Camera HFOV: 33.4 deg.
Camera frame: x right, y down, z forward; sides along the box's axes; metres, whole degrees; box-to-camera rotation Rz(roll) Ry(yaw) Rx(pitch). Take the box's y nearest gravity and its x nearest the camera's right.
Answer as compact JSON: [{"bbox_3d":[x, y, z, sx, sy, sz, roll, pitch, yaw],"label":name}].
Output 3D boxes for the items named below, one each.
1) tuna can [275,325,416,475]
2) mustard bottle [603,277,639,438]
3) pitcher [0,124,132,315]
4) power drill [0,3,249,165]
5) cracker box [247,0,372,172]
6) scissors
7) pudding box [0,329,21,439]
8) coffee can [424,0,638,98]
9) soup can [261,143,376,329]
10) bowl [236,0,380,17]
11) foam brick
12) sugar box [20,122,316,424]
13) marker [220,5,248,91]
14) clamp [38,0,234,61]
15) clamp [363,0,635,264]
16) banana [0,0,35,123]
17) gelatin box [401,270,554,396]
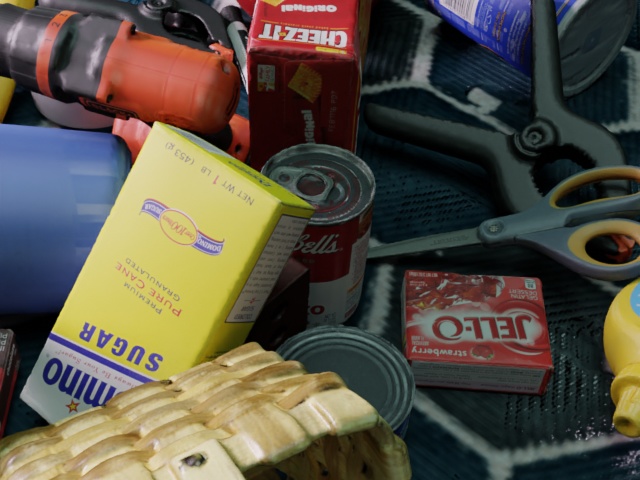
[{"bbox_3d":[0.010,0.092,0.614,0.086,0.034,0.086,2,45,-2],"label":"tuna can"},{"bbox_3d":[0.230,0.053,0.652,0.096,0.058,0.191,27,49,27],"label":"mustard bottle"},{"bbox_3d":[-0.237,-0.018,0.646,0.242,0.145,0.149,1,67,-9],"label":"pitcher"},{"bbox_3d":[-0.125,-0.090,0.683,0.184,0.187,0.057,18,84,12],"label":"power drill"},{"bbox_3d":[-0.003,-0.122,0.733,0.072,0.164,0.213,4,45,2],"label":"cracker box"},{"bbox_3d":[0.126,0.007,0.686,0.202,0.016,0.096,-21,48,1],"label":"scissors"},{"bbox_3d":[-0.231,0.092,0.591,0.113,0.039,0.090,1,45,-3],"label":"pudding box"},{"bbox_3d":[0.167,-0.193,0.860,0.102,0.103,0.140,-29,54,-29],"label":"coffee can"},{"bbox_3d":[-0.004,0.001,0.653,0.068,0.102,0.068,2,46,-3],"label":"soup can"},{"bbox_3d":[-0.012,-0.220,0.905,0.162,0.055,0.162,2,45,-3],"label":"bowl"},{"bbox_3d":[-0.043,0.043,0.627,0.051,0.078,0.052,33,54,24],"label":"foam brick"},{"bbox_3d":[-0.085,0.036,0.573,0.093,0.176,0.048,33,9,25],"label":"sugar box"},{"bbox_3d":[-0.061,-0.152,0.859,0.020,0.020,0.121,-9,47,-13],"label":"marker"},{"bbox_3d":[-0.143,-0.178,0.865,0.120,0.039,0.172,-32,56,-24],"label":"clamp"},{"bbox_3d":[0.155,-0.075,0.751,0.164,0.036,0.210,-42,69,-3],"label":"clamp"},{"bbox_3d":[-0.240,-0.128,0.782,0.037,0.070,0.197,16,52,-12],"label":"banana"},{"bbox_3d":[0.095,0.056,0.659,0.089,0.030,0.073,4,45,0],"label":"gelatin box"}]
